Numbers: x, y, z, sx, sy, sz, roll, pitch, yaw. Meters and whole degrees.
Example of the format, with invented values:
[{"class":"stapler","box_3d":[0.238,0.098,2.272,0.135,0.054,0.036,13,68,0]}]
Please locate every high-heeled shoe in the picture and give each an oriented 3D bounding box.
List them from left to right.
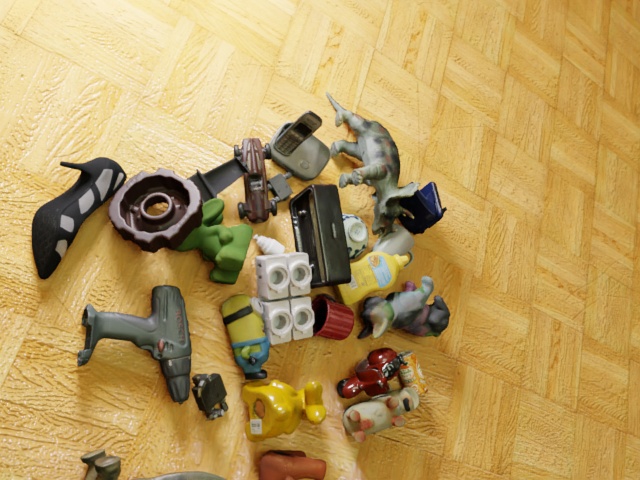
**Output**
[{"class":"high-heeled shoe","box_3d":[-0.457,-0.043,1.033,0.145,0.086,0.248,15,88,-59]}]

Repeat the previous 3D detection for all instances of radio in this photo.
[{"class":"radio","box_3d":[-0.003,-0.004,1.234,0.073,0.131,0.229,-2,80,-31]}]

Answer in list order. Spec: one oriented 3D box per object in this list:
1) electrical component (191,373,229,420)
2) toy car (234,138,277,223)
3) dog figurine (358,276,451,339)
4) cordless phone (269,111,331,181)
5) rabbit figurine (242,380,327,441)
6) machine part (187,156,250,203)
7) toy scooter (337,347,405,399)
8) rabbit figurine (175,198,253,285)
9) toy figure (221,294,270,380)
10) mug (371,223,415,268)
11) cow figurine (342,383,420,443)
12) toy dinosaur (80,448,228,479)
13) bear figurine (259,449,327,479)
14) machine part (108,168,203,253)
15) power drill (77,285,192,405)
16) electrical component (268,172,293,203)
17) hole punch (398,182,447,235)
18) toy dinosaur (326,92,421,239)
[{"class":"electrical component","box_3d":[-0.217,0.309,1.069,0.078,0.045,0.102,-21,102,-48]},{"class":"toy car","box_3d":[-0.147,-0.138,1.217,0.089,0.053,0.202,-4,81,-9]},{"class":"dog figurine","box_3d":[0.199,0.197,1.323,0.219,0.108,0.191,-35,99,-28]},{"class":"cordless phone","box_3d":[-0.024,-0.227,1.246,0.146,0.184,0.089,34,59,-19]},{"class":"rabbit figurine","box_3d":[-0.056,0.341,1.125,0.173,0.162,0.122,12,59,-46]},{"class":"machine part","box_3d":[-0.221,-0.135,1.170,0.139,0.039,0.084,-29,89,-4]},{"class":"toy scooter","box_3d":[0.134,0.307,1.237,0.184,0.135,0.075,-29,92,-33]},{"class":"rabbit figurine","box_3d":[-0.231,-0.008,1.116,0.170,0.121,0.159,18,65,-10]},{"class":"toy figure","box_3d":[-0.154,0.202,1.127,0.089,0.082,0.180,-4,82,-33]},{"class":"mug","box_3d":[0.184,0.031,1.372,0.107,0.081,0.109,-43,107,-18]},{"class":"cow figurine","box_3d":[0.143,0.395,1.243,0.195,0.127,0.085,-16,86,-18]},{"class":"toy dinosaur","box_3d":[-0.374,0.468,0.924,0.471,0.105,0.198,-13,93,-23]},{"class":"bear figurine","box_3d":[-0.077,0.527,1.071,0.132,0.120,0.196,16,72,-30]},{"class":"machine part","box_3d":[-0.322,-0.059,1.064,0.179,0.056,0.179,1,59,-2]},{"class":"power drill","box_3d":[-0.344,0.199,1.017,0.207,0.086,0.232,4,78,-25]},{"class":"electrical component","box_3d":[-0.094,-0.122,1.273,0.094,0.021,0.063,-37,98,-31]},{"class":"hole punch","box_3d":[0.253,-0.085,1.409,0.092,0.142,0.116,2,63,-31]},{"class":"toy dinosaur","box_3d":[0.136,-0.214,1.350,0.192,0.131,0.405,0,67,-24]}]
